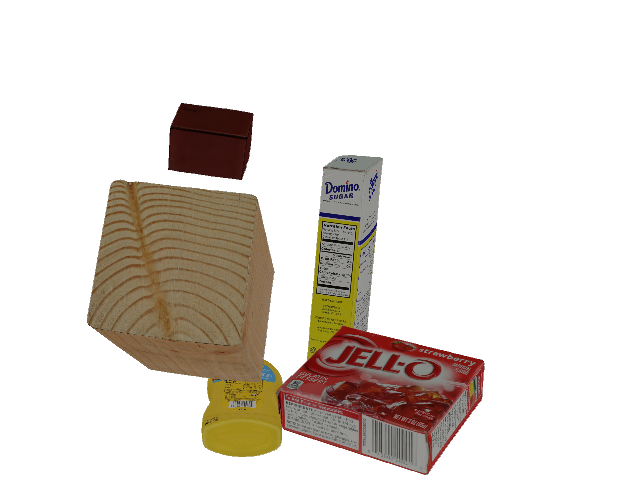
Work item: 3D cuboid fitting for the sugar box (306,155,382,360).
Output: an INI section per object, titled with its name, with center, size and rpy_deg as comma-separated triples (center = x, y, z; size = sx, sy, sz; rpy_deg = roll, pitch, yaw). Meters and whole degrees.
[sugar box]
center = 0.022, 0.015, 0.962
size = 0.048, 0.176, 0.093
rpy_deg = 5, 12, 11

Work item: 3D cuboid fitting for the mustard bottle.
[mustard bottle]
center = -0.096, 0.194, 1.347
size = 0.096, 0.058, 0.191
rpy_deg = -1, 26, -1

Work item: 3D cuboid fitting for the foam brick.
[foam brick]
center = -0.109, -0.100, 1.074
size = 0.078, 0.051, 0.053
rpy_deg = 8, 35, 2

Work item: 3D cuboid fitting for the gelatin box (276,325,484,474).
[gelatin box]
center = 0.033, 0.081, 0.569
size = 0.089, 0.030, 0.073
rpy_deg = 13, 30, 28

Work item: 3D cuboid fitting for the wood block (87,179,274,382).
[wood block]
center = -0.084, 0.036, 0.709
size = 0.090, 0.091, 0.206
rpy_deg = 7, -13, 2
